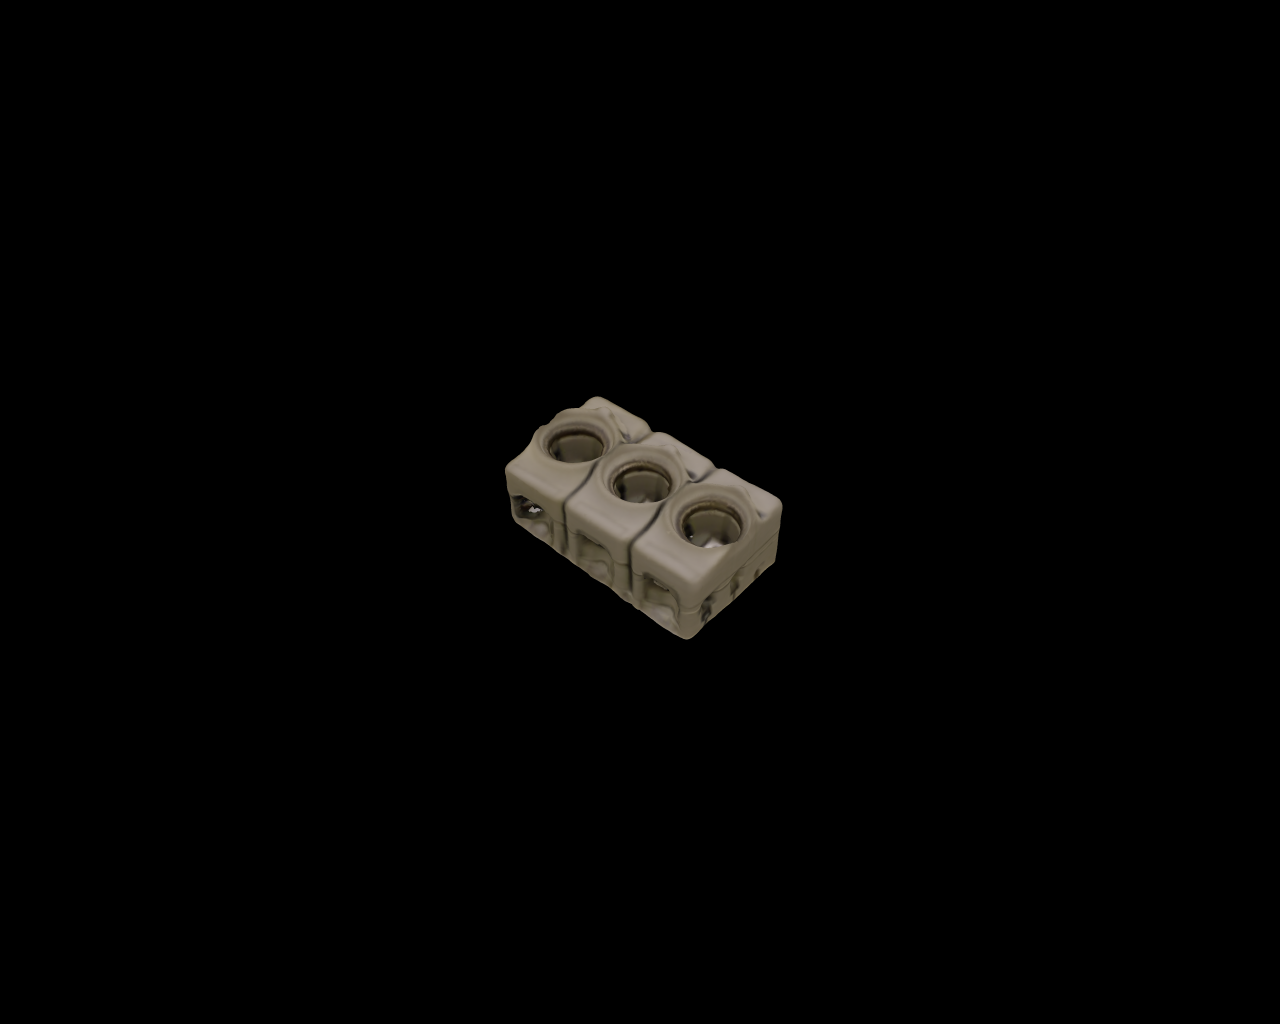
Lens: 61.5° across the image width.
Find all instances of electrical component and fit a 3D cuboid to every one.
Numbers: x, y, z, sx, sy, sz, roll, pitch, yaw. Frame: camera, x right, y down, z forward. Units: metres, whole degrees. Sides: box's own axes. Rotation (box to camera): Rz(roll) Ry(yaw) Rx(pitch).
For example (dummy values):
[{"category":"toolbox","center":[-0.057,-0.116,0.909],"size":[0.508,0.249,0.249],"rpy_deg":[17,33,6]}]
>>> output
[{"category":"electrical component","center":[0.001,-0.003,0.650],"size":[0.150,0.061,0.090],"rpy_deg":[32,54,27]}]
